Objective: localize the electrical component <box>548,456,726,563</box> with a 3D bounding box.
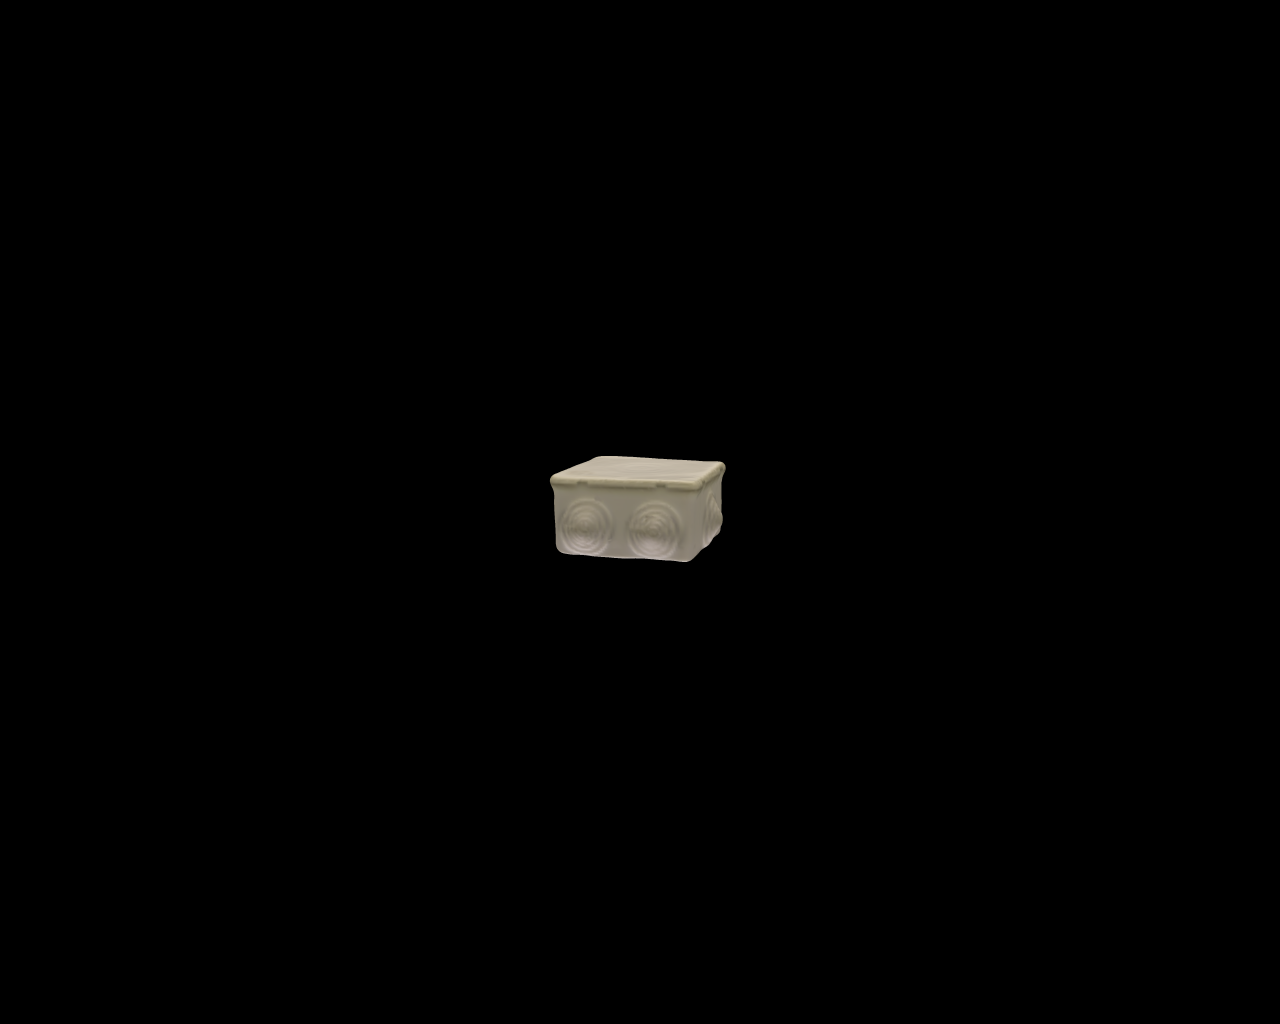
[{"bbox_3d":[0.001,-0.003,0.650,0.100,0.048,0.100,3,12,16],"label":"electrical component"}]
